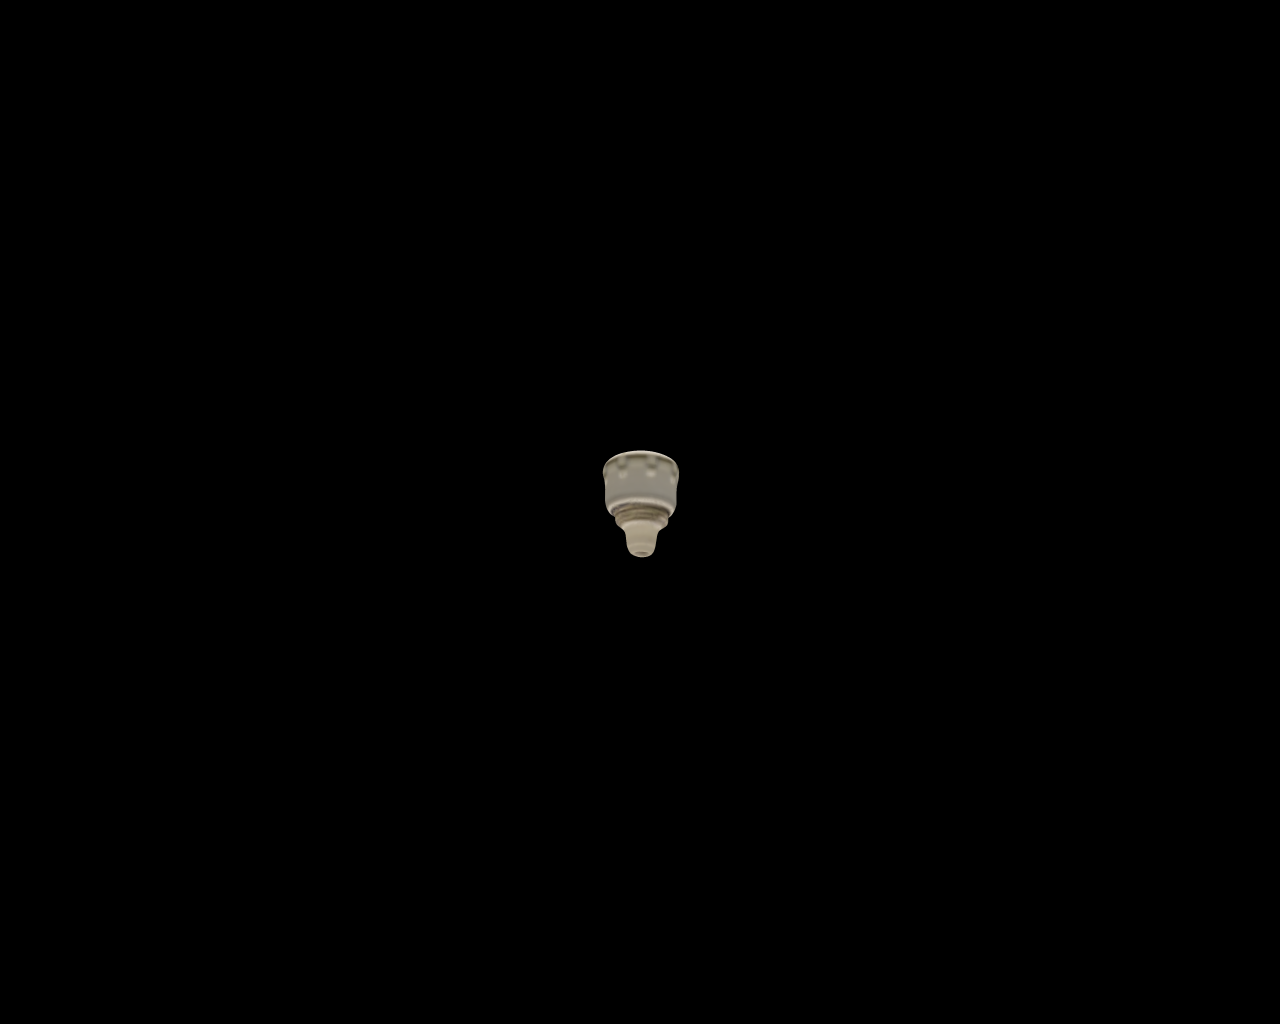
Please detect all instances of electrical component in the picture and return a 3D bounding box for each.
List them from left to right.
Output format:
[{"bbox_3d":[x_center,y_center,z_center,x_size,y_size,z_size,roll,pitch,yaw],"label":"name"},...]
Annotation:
[{"bbox_3d":[0.001,-0.003,0.650,0.048,0.062,0.048,0,-21,0],"label":"electrical component"}]
